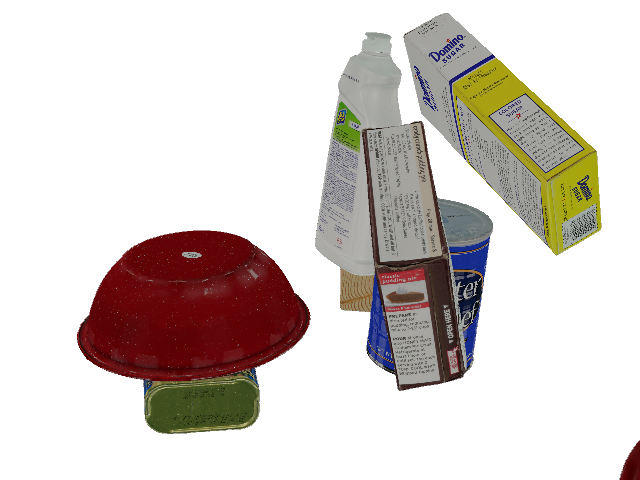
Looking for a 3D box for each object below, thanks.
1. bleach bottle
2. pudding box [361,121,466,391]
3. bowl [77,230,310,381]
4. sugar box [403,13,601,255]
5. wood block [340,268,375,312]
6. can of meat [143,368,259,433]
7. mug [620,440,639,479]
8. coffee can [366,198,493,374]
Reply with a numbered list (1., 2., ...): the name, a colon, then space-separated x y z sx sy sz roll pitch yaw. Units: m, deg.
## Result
1. bleach bottle: 0.051 -0.096 1.155 0.067 0.251 0.103 -7 24 -33
2. pudding box: 0.047 0.006 0.556 0.039 0.090 0.113 -11 40 5
3. bowl: -0.088 0.035 0.733 0.162 0.055 0.162 -2 22 1
4. sugar box: 0.129 -0.079 0.761 0.048 0.176 0.093 -30 -36 -5
5. wood block: 0.076 0.017 1.548 0.091 0.090 0.206 4 25 -1
6. can of meat: -0.105 0.121 0.924 0.102 0.057 0.084 -3 27 -8
7. mug: 0.152 0.118 0.351 0.117 0.081 0.093 5 38 8
8. coffee can: 0.099 0.043 0.986 0.103 0.140 0.103 4 23 -2
